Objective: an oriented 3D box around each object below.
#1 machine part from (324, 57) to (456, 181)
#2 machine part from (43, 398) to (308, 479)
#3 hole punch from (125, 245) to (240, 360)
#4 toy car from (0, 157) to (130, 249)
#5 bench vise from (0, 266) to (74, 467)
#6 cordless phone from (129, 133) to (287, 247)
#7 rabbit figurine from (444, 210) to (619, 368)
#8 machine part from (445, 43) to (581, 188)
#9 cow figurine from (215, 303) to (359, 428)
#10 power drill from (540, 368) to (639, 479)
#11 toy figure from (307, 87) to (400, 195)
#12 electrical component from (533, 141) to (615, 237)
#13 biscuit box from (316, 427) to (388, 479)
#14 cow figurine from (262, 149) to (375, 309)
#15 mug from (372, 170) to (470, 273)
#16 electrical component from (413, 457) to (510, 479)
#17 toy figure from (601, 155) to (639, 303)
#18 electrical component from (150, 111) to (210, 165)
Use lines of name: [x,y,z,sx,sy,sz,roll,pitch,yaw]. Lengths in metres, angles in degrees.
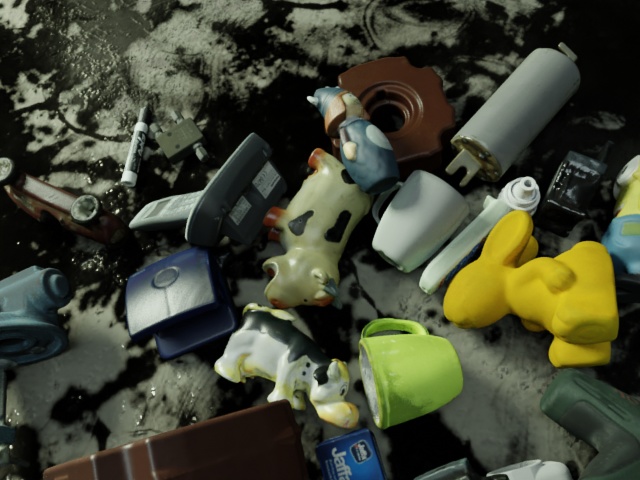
machine part: [0.089,-0.157,0.704,0.179,0.056,0.179,-2,69,5]
machine part: [-0.129,0.218,0.492,0.201,0.201,0.087,-32,70,42]
hole punch: [-0.167,0.066,0.632,0.142,0.092,0.116,-25,65,1]
toy car: [-0.337,-0.043,0.689,0.202,0.089,0.053,22,75,13]
bench vise: [-0.385,0.139,0.611,0.224,0.128,0.241,-18,62,0]
cordless phone: [-0.149,-0.056,0.682,0.184,0.088,0.146,-3,43,36]
rabbit figurine: [0.221,0.050,0.584,0.173,0.121,0.162,-6,65,24]
machine part: [0.246,-0.157,0.675,0.079,0.079,0.243,40,77,18]
cow figurine: [-0.025,0.138,0.593,0.167,0.068,0.098,21,78,14]
power drill: [0.300,0.226,0.478,0.232,0.086,0.207,36,41,21]
toy figure: [0.041,-0.125,0.632,0.058,0.064,0.154,-29,71,6]
electrical component: [0.303,-0.070,0.637,0.048,0.074,0.119,25,78,14]
biscuit box: [0.053,0.296,0.534,0.063,0.059,0.203,-17,68,0]
cow figurine: [-0.001,-0.002,0.643,0.127,0.085,0.195,28,70,16]
mug: [0.104,-0.023,0.642,0.110,0.080,0.107,32,82,34]
electrical component: [0.136,0.273,0.484,0.115,0.058,0.134,-25,70,10]
toy figure: [0.373,-0.015,0.607,0.089,0.082,0.180,21,67,-1]
electrical component: [-0.194,-0.136,0.744,0.063,0.021,0.094,-35,71,-7]
